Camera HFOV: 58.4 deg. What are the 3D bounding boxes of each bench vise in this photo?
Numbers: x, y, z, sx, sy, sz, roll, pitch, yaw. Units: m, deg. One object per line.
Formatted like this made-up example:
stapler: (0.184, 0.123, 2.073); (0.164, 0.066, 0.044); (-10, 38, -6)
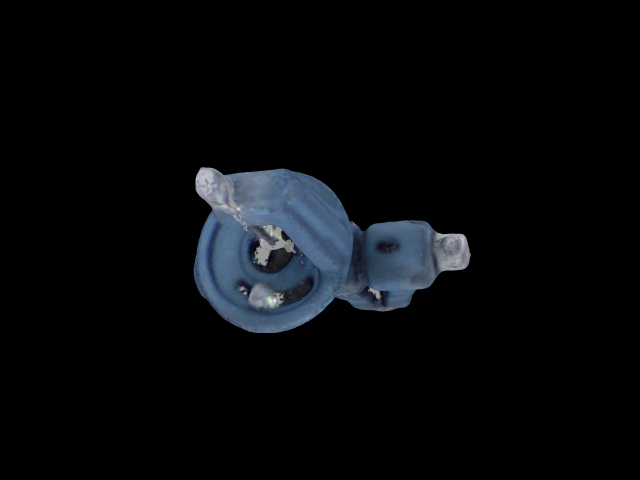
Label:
bench vise: (0.000, -0.010, 0.403); (0.207, 0.220, 0.121); (-17, 73, -5)
